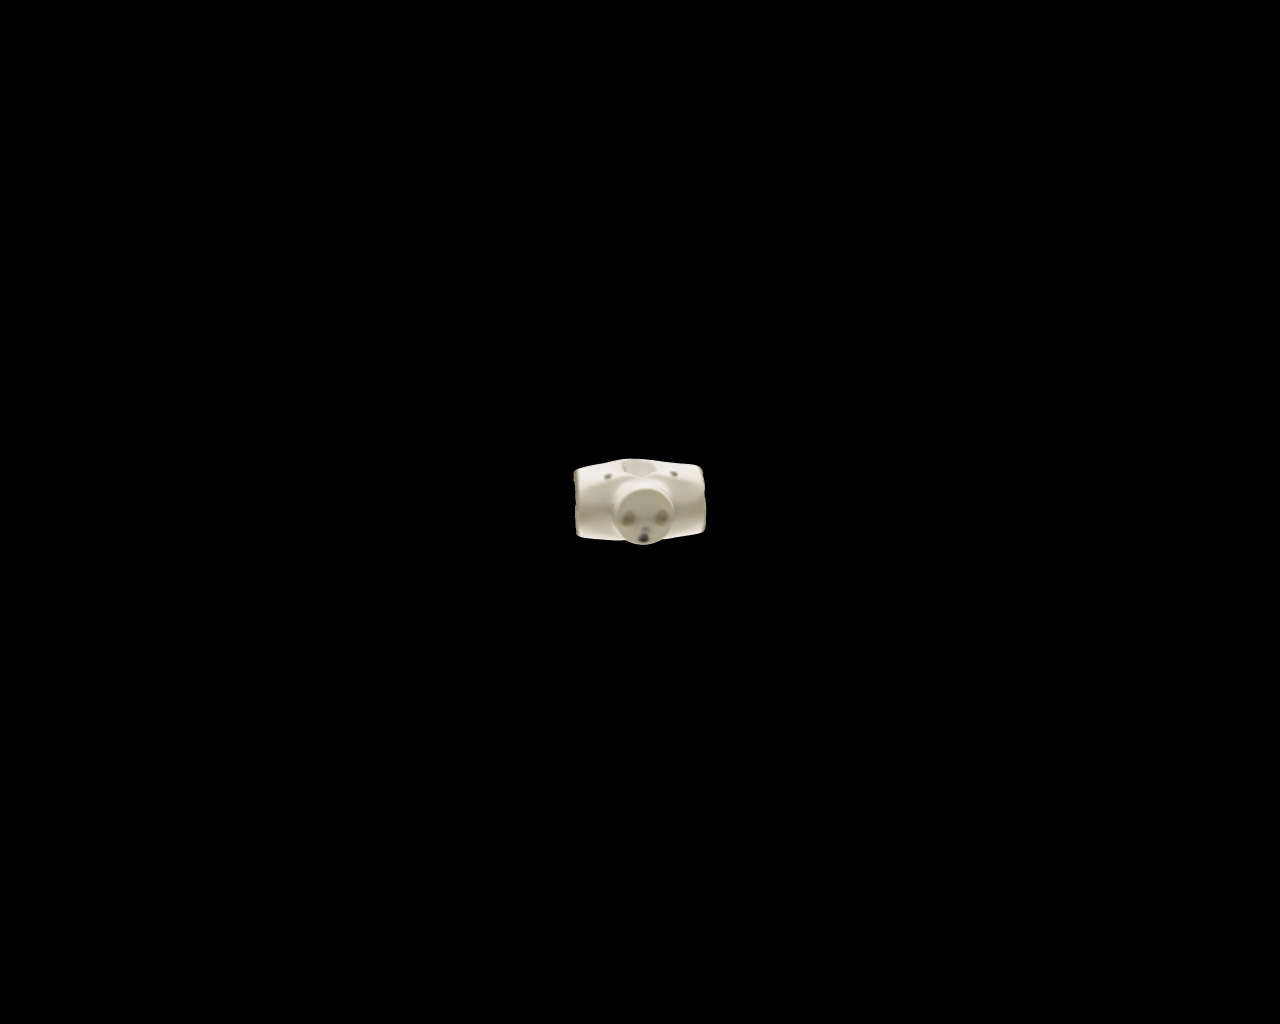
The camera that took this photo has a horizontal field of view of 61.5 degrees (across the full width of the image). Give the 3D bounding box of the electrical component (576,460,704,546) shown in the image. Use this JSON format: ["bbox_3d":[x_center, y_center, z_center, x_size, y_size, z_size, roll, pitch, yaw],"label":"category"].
[{"bbox_3d":[0.001,-0.003,0.650,0.077,0.043,0.079,-1,16,-5],"label":"electrical component"}]
